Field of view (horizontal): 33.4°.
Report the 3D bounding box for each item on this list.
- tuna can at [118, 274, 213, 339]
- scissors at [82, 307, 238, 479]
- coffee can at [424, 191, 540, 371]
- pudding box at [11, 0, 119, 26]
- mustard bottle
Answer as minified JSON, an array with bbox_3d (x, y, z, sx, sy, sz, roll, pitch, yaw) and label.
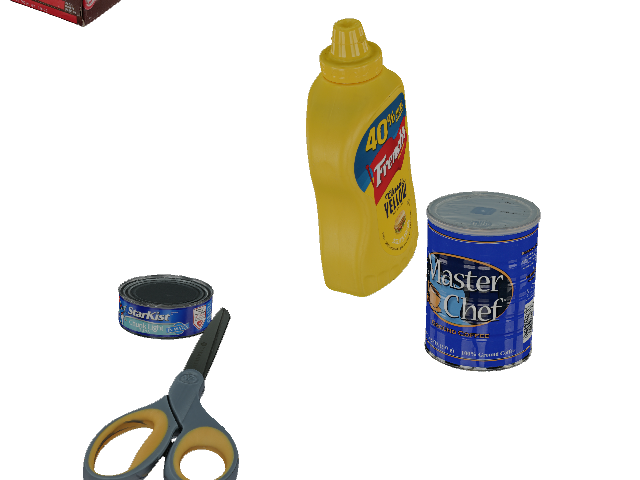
[{"bbox_3d":[-0.141,0.060,0.971,0.086,0.034,0.086,4,16,-1],"label":"tuna can"},{"bbox_3d":[-0.069,0.101,0.665,0.096,0.016,0.201,16,30,20],"label":"scissors"},{"bbox_3d":[0.149,0.036,0.995,0.103,0.140,0.103,-1,21,0],"label":"coffee can"},{"bbox_3d":[-0.190,-0.210,0.808,0.090,0.039,0.113,21,37,9],"label":"pudding box"},{"bbox_3d":[0.028,-0.062,0.736,0.058,0.191,0.096,14,41,29],"label":"mustard bottle"}]
